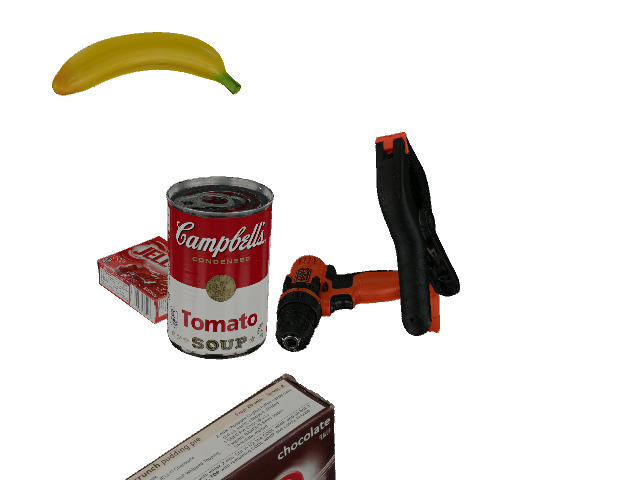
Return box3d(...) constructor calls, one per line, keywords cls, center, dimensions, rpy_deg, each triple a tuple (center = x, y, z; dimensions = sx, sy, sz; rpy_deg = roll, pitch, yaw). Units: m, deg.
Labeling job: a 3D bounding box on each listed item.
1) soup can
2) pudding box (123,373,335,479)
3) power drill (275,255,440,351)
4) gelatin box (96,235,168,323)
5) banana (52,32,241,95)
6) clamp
box3d(cls="soup can", center=(-0.066, 0.017, 0.692), dimensions=(0.068, 0.102, 0.068), rpy_deg=(3, 22, -1))
box3d(cls="pudding box", center=(-0.043, 0.127, 0.494), dimensions=(0.039, 0.090, 0.113), rpy_deg=(30, 47, 34))
box3d(cls="power drill", center=(0.044, 0.071, 1.237), dimensions=(0.188, 0.057, 0.184), rpy_deg=(0, 27, 7))
box3d(cls="gelatin box", center=(-0.150, 0.034, 0.982), dimensions=(0.073, 0.030, 0.089), rpy_deg=(-24, 41, -39))
box3d(cls="banana", center=(-0.175, -0.176, 1.057), dimensions=(0.197, 0.070, 0.037), rpy_deg=(-7, -39, -30))
box3d(cls="clamp", center=(0.078, -0.004, 0.923), dimensions=(0.039, 0.171, 0.120), rpy_deg=(-15, 18, 19))
